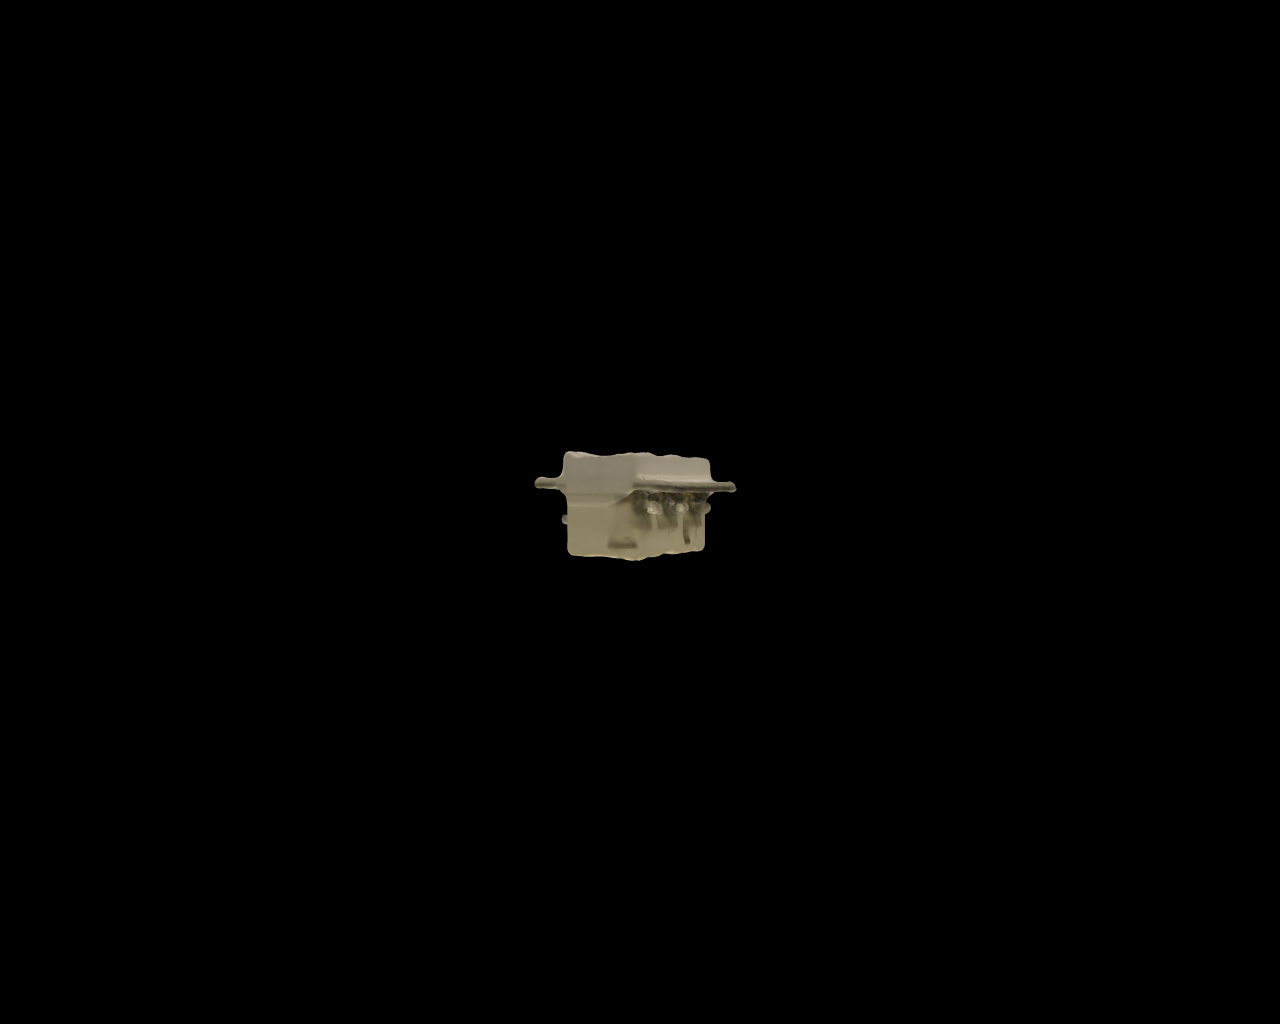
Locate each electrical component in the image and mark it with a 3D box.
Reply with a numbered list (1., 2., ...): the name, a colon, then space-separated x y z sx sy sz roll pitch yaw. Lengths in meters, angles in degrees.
1. electrical component: 0.001 -0.003 0.650 0.079 0.063 0.121 0 0 24
